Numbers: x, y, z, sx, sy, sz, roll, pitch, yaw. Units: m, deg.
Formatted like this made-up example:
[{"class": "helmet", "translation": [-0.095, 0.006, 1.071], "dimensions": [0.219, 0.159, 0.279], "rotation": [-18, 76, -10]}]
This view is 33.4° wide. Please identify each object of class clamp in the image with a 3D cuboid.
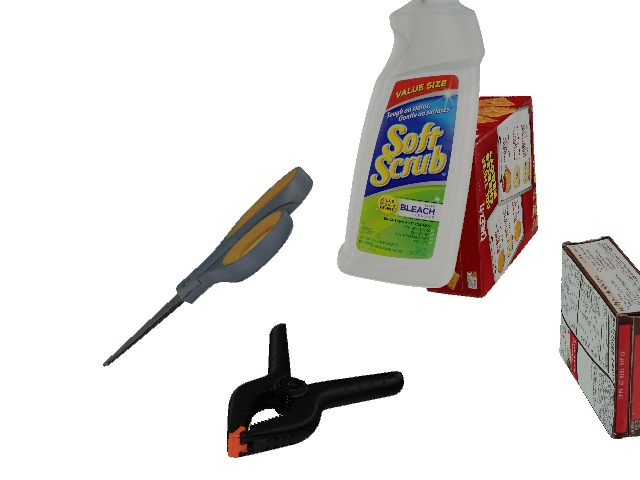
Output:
[{"class": "clamp", "translation": [-0.019, 0.160, 1.090], "dimensions": [0.165, 0.036, 0.209], "rotation": [16, 30, 21]}]

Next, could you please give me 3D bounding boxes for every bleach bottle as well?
[{"class": "bleach bottle", "translation": [0.074, -0.091, 0.860], "dimensions": [0.103, 0.251, 0.068], "rotation": [9, 22, 13]}]

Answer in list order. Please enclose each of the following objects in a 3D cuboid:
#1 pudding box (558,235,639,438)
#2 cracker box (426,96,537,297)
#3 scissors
[{"class": "pudding box", "translation": [0.188, 0.060, 0.691], "dimensions": [0.039, 0.090, 0.113], "rotation": [-6, 24, -5]}, {"class": "cracker box", "translation": [0.173, -0.054, 1.150], "dimensions": [0.072, 0.164, 0.213], "rotation": [3, 21, 26]}, {"class": "scissors", "translation": [-0.077, 0.032, 0.685], "dimensions": [0.016, 0.202, 0.096], "rotation": [42, 11, -16]}]
